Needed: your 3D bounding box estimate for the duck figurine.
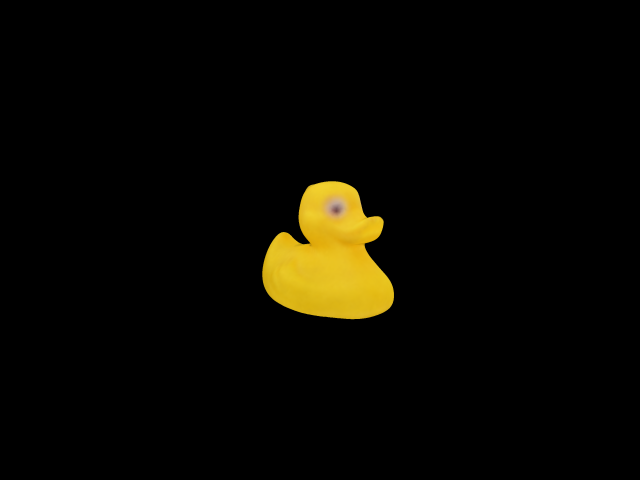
[{"bbox_3d":[0.004,0.001,0.400,0.104,0.086,0.078,11,17,42],"label":"duck figurine"}]
